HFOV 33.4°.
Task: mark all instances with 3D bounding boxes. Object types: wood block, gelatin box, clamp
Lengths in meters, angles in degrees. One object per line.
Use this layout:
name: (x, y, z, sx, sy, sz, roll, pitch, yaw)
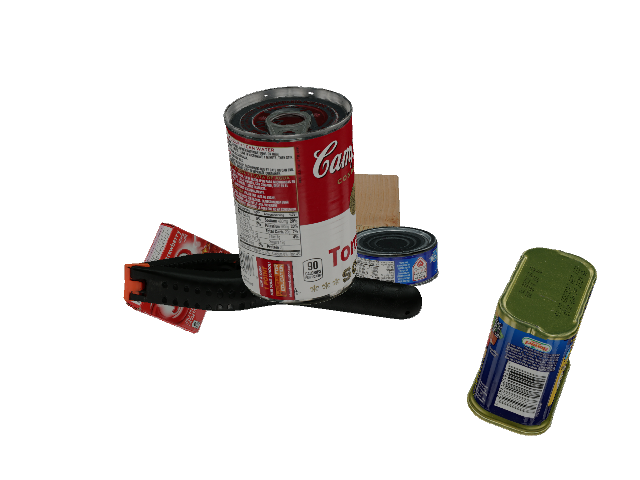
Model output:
wood block: (0.074, -0.024, 1.633, 0.091, 0.090, 0.206, 3, 25, 2)
gelatin box: (-0.137, 0.037, 1.040, 0.073, 0.089, 0.030, 28, -8, -38)
clamp: (-0.038, 0.031, 0.794, 0.209, 0.036, 0.165, -2, 12, -23)

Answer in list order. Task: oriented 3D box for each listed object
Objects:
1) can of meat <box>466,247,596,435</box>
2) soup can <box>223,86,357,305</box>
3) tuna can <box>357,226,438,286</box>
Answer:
can of meat: (0.142, 0.064, 0.709, 0.057, 0.084, 0.102, 19, 36, 14)
soup can: (-0.015, -0.024, 0.582, 0.068, 0.102, 0.068, -3, 29, 1)
tuna can: (0.067, 0.015, 0.991, 0.086, 0.034, 0.086, -2, 19, 1)
